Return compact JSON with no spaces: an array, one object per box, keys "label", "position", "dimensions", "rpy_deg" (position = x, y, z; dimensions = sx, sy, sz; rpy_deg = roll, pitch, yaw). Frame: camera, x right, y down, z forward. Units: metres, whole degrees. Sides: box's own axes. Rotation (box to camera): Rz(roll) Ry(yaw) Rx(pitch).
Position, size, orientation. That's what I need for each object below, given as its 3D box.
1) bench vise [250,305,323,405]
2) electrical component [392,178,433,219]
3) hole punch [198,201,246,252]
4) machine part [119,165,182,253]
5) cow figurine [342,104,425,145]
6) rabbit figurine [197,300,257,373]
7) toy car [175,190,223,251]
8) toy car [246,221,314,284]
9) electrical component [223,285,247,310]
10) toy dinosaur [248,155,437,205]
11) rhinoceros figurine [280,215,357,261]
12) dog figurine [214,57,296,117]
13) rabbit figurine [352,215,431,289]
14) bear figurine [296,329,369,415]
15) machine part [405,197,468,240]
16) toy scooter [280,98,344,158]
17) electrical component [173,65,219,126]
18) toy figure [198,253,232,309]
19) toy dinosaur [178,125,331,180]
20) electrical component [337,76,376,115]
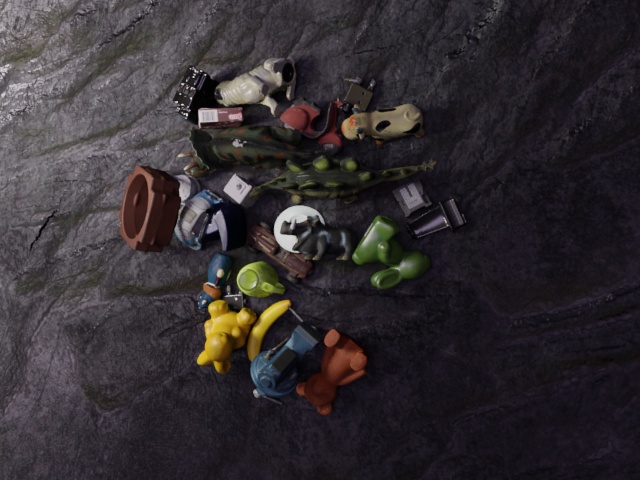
[{"label":"bench vise","position":[-0.095,0.302,1.300],"dimensions":[0.129,0.224,0.240],"rpy_deg":[33,128,-1]},{"label":"electrical component","position":[0.215,-0.119,1.294],"dimensions":[0.075,0.047,0.119],"rpy_deg":[-24,82,12]},{"label":"hole punch","position":[-0.238,-0.034,1.373],"dimensions":[0.092,0.142,0.115],"rpy_deg":[24,106,17]},{"label":"machine part","position":[-0.443,-0.081,1.402],"dimensions":[0.201,0.087,0.201],"rpy_deg":[31,105,48]},{"label":"cow figurine","position":[0.148,-0.277,1.283],"dimensions":[0.195,0.127,0.085],"rpy_deg":[-7,81,12]},{"label":"rabbit figurine","position":[-0.245,0.244,1.320],"dimensions":[0.122,0.173,0.162],"rpy_deg":[25,101,-6]},{"label":"toy car","position":[-0.325,-0.055,1.410],"dimensions":[0.109,0.103,0.161],"rpy_deg":[37,98,14]},{"label":"toy car","position":[-0.104,0.029,1.369],"dimensions":[0.202,0.053,0.089],"rpy_deg":[35,98,14]},{"label":"electrical component","position":[-0.222,0.163,1.406],"dimensions":[0.063,0.021,0.094],"rpy_deg":[-4,84,14]},{"label":"toy dinosaur","position":[0.041,-0.143,1.266],"dimensions":[0.472,0.198,0.105],"rpy_deg":[-8,87,16]},{"label":"rhinoceros figurine","position":[-0.003,-0.004,1.297],"dimensions":[0.190,0.073,0.112],"rpy_deg":[9,89,-12]},{"label":"dog figurine","position":[-0.171,-0.415,1.404],"dimensions":[0.191,0.121,0.172],"rpy_deg":[19,57,33]},{"label":"rabbit figurine","position":[0.173,0.042,1.260],"dimensions":[0.170,0.121,0.159],"rpy_deg":[32,88,0]},{"label":"bear figurine","position":[0.024,0.317,1.275],"dimensions":[0.120,0.132,0.196],"rpy_deg":[42,91,19]},{"label":"machine part","position":[0.273,-0.043,1.274],"dimensions":[0.139,0.039,0.084],"rpy_deg":[-22,96,12]},{"label":"toy scooter","position":[-0.009,-0.301,1.345],"dimensions":[0.184,0.075,0.135],"rpy_deg":[30,110,14]},{"label":"electrical component","position":[-0.326,-0.376,1.426],"dimensions":[0.058,0.115,0.134],"rpy_deg":[25,94,20]},{"label":"toy figure","position":[-0.274,0.110,1.403],"dimensions":[0.058,0.064,0.154],"rpy_deg":[19,90,7]},{"label":"toy dinosaur","position":[-0.183,-0.226,1.309],"dimensions":[0.405,0.192,0.131],"rpy_deg":[1,98,42]},{"label":"electrical component","position":[0.089,-0.363,1.350],"dimensions":[0.078,0.045,0.102],"rpy_deg":[18,94,-12]}]
